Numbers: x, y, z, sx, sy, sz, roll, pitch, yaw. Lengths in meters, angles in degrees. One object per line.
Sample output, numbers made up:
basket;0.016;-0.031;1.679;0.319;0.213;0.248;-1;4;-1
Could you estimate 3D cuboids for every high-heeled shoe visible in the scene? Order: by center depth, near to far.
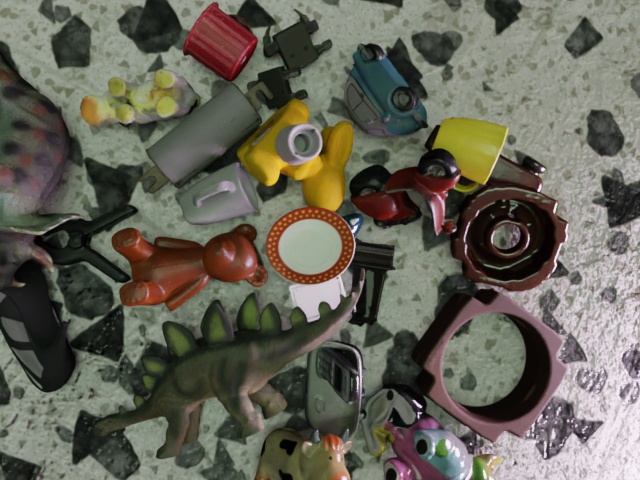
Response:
high-heeled shoe;-0.466;0.120;0.822;0.249;0.086;0.145;37;119;13

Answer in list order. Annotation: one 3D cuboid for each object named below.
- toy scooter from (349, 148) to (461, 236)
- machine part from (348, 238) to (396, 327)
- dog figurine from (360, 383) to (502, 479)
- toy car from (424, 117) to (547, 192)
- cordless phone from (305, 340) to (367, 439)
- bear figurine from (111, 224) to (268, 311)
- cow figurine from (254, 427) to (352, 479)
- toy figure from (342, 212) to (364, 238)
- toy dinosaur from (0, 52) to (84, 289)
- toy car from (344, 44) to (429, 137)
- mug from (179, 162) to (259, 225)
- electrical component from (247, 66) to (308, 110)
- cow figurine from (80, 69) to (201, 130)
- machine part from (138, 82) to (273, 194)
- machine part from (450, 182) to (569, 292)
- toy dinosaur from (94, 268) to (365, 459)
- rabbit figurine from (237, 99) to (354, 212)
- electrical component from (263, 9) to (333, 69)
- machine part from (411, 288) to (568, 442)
toy scooter;0.140;-0.059;0.827;0.184;0.075;0.135;-12;121;36
machine part;0.079;0.071;0.863;0.084;0.039;0.138;11;88;-9
dog figurine;0.185;0.329;0.842;0.219;0.192;0.108;28;108;-33
toy car;0.265;-0.122;0.868;0.202;0.053;0.089;27;109;-2
cordless phone;0.033;0.230;0.787;0.089;0.184;0.146;4;90;-9
bear figurine;-0.186;0.034;0.799;0.196;0.132;0.120;-13;73;2
cow figurine;-0.020;0.324;0.783;0.085;0.195;0.127;10;83;-30
toy figure;-0.002;-0.004;0.845;0.154;0.064;0.057;-15;127;-8
toy dinosaur;-0.435;-0.133;0.779;0.192;0.131;0.405;17;62;-36
toy car;0.090;-0.218;0.833;0.103;0.109;0.161;-39;84;14
mug;-0.160;-0.061;0.815;0.107;0.109;0.080;-23;91;9
electrical component;-0.068;-0.237;0.847;0.094;0.021;0.063;-10;107;21
cow figurine;-0.273;-0.208;0.818;0.167;0.098;0.068;-5;97;15
machine part;-0.176;-0.159;0.823;0.243;0.079;0.079;-39;93;-2
machine part;0.293;-0.007;0.847;0.179;0.056;0.179;2;108;6
toy dinosaur;-0.131;0.186;0.797;0.472;0.105;0.198;-21;90;6
rabbit figurine;-0.021;-0.120;0.833;0.162;0.122;0.173;-46;107;-12
electrical component;-0.041;-0.314;0.852;0.102;0.045;0.078;-35;121;-1
machine part;0.264;0.193;0.853;0.201;0.087;0.201;36;89;-3
